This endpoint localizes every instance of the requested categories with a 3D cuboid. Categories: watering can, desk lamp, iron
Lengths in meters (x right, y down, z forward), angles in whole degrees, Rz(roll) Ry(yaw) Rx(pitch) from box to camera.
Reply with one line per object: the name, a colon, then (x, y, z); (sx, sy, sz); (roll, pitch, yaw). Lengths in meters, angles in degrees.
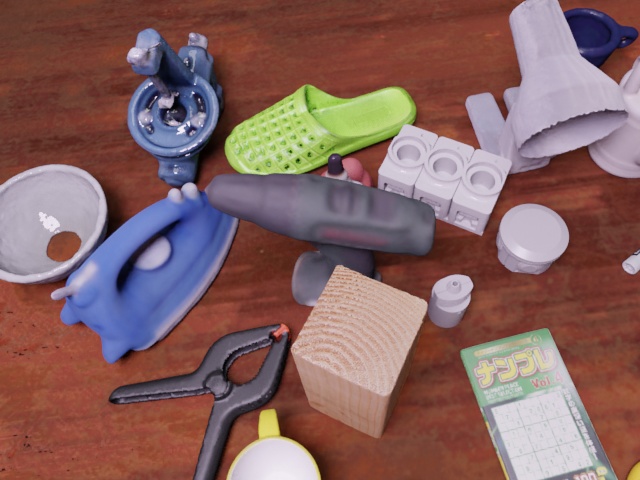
watering can: (0.416, -0.164, 0.702); (0.101, 0.194, 0.172); (-17, 62, -5)
desk lamp: (0.264, -0.171, 0.704); (0.118, 0.214, 0.203); (-11, 62, -2)
iron: (-0.195, 0.009, 0.676); (0.118, 0.141, 0.259); (33, 68, 19)

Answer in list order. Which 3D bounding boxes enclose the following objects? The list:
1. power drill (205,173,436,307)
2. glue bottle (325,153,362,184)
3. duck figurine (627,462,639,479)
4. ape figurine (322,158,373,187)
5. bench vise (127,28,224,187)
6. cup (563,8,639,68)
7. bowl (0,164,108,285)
power drill: (0.006, 0.002, 0.629); (0.229, 0.208, 0.075); (3, 62, 5)
glue bottle: (0.022, -0.047, 0.675); (0.078, 0.173, 0.037); (6, 62, 7)
duck figurine: (0.345, 0.247, 0.547); (0.077, 0.086, 0.105); (30, 68, 18)
ape figurine: (0.036, -0.072, 0.734); (0.076, 0.092, 0.077); (-34, 65, -14)
bench vise: (-0.199, -0.206, 0.747); (0.121, 0.220, 0.207); (-11, 61, -2)
cup: (0.378, -0.266, 0.816); (0.117, 0.095, 0.091); (-2, 62, 2)
bowl: (-0.342, -0.010, 0.733); (0.167, 0.075, 0.167); (-1, 62, 3)
